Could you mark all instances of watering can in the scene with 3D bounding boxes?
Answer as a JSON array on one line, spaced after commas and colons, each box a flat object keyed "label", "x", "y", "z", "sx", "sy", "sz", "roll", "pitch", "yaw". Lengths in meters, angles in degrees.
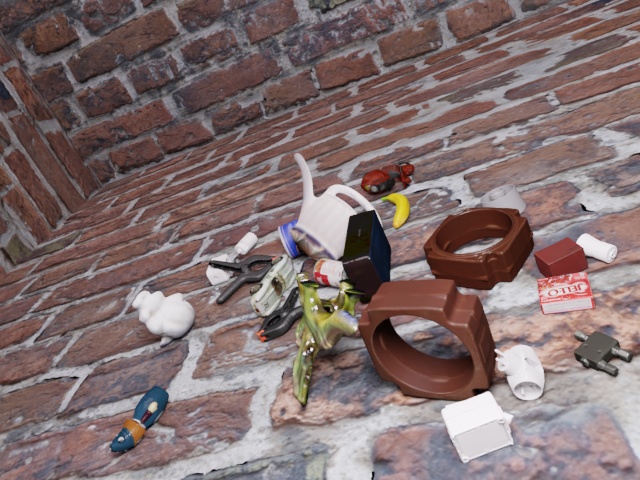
[{"label": "watering can", "x": 0.004, "y": -0.071, "z": 1.413, "sx": 0.350, "sy": 0.226, "sz": 0.102, "roll": 40, "pitch": -14, "yaw": 13}]

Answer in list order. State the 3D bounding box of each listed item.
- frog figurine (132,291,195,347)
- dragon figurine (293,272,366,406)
[{"label": "frog figurine", "x": -0.417, "y": 0.191, "z": 1.387, "sx": 0.122, "sy": 0.157, "sz": 0.140, "roll": -5, "pitch": 33, "yaw": 35}, {"label": "dragon figurine", "x": -0.001, "y": 0.198, "z": 0.985, "sx": 0.122, "sy": 0.241, "sz": 0.413, "roll": 10, "pitch": 8, "yaw": -7}]
